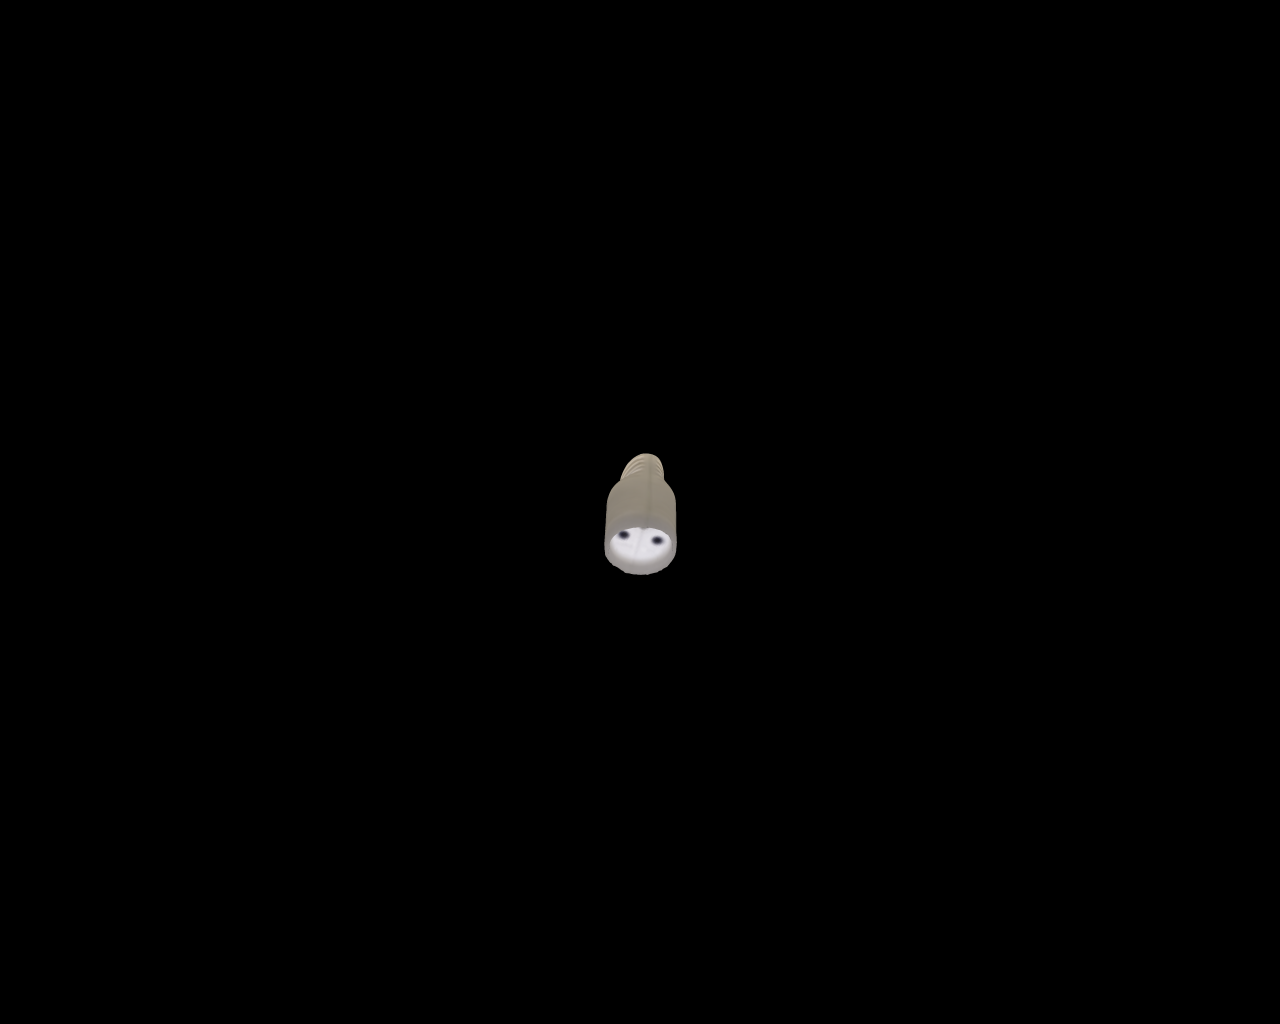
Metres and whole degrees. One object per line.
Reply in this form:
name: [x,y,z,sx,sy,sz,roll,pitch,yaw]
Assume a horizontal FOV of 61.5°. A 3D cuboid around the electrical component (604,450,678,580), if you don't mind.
electrical component: [0.001,-0.003,0.650,0.043,0.043,0.081,0,41,0]
